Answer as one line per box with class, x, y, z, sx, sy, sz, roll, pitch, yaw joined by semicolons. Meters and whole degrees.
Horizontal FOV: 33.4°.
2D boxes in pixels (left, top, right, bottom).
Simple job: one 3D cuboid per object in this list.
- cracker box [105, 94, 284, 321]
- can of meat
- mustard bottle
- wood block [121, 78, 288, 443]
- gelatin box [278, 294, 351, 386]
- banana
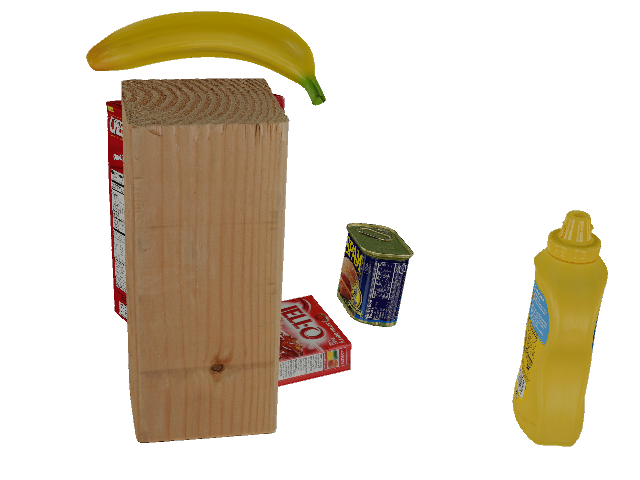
cracker box;-0.121;-0.034;1.043;0.163;0.214;0.072;-10;20;-33
can of meat;0.056;0.037;1.160;0.057;0.084;0.102;5;18;-14
mustard bottle;0.197;0.066;0.873;0.058;0.192;0.096;4;26;3
wood block;-0.074;0.012;0.657;0.090;0.206;0.090;-2;25;-12
gelatin box;-0.025;0.081;0.885;0.073;0.030;0.089;-10;29;-19
banana;-0.089;-0.158;0.876;0.198;0.069;0.037;8;-35;2
